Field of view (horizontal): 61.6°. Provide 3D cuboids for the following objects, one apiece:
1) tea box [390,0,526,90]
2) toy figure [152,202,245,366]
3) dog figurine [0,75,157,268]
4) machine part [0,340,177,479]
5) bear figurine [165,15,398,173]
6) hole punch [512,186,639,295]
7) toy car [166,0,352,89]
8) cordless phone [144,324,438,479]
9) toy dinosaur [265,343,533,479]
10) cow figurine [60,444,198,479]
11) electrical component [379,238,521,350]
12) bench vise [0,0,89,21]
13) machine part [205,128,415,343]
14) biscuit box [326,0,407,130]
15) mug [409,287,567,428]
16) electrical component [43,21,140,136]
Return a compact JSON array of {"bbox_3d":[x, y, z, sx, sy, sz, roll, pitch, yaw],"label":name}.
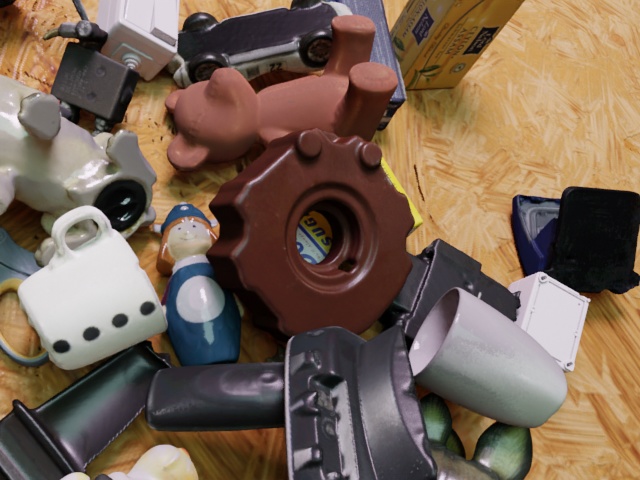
[{"bbox_3d":[0.152,-0.253,0.617,0.098,0.169,0.068,-10,68,-23],"label":"tea box"},{"bbox_3d":[-0.102,0.031,0.449,0.064,0.058,0.154,4,61,-40],"label":"toy figure"},{"bbox_3d":[-0.241,-0.077,0.440,0.191,0.172,0.121,33,78,32],"label":"dog figurine"},{"bbox_3d":[-0.169,0.125,0.389,0.139,0.039,0.084,-37,76,-29],"label":"machine part"},{"bbox_3d":[-0.046,-0.132,0.501,0.196,0.131,0.120,1,51,-13],"label":"bear figurine"},{"bbox_3d":[0.281,0.000,0.602,0.142,0.092,0.115,3,94,-22],"label":"hole punch"},{"bbox_3d":[-0.061,-0.204,0.560,0.202,0.056,0.073,-13,63,-3],"label":"toy car"},{"bbox_3d":[-0.027,0.127,0.347,0.184,0.088,0.147,-3,41,-3],"label":"cordless phone"},{"bbox_3d":[0.133,0.242,0.384,0.198,0.105,0.472,-34,70,-33],"label":"toy dinosaur"},{"bbox_3d":[-0.148,0.187,0.311,0.167,0.098,0.068,-34,95,-15],"label":"cow figurine"},{"bbox_3d":[0.116,0.069,0.512,0.134,0.058,0.115,29,57,-6],"label":"electrical component"},{"bbox_3d":[-0.313,-0.215,0.406,0.224,0.241,0.128,-15,106,-14],"label":"bench vise"},{"bbox_3d":[-0.001,-0.001,0.439,0.179,0.056,0.179,-1,92,-31],"label":"machine part"},{"bbox_3d":[0.045,-0.229,0.630,0.063,0.059,0.202,2,65,-19],"label":"biscuit box"},{"bbox_3d":[0.134,0.095,0.429,0.107,0.080,0.109,32,18,2],"label":"mug"},{"bbox_3d":[-0.211,-0.140,0.476,0.078,0.045,0.102,31,98,3],"label":"electrical component"}]
